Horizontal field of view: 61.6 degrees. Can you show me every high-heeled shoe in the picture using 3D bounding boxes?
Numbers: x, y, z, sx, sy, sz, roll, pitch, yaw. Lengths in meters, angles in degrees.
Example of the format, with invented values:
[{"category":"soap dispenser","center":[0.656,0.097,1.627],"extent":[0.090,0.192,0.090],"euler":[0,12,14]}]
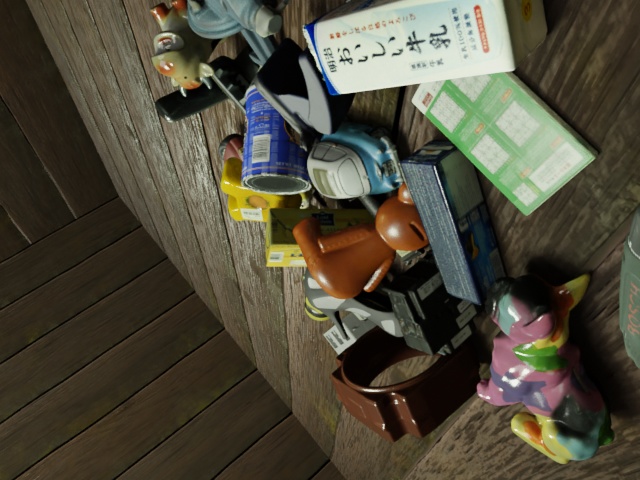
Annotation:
[{"category":"high-heeled shoe","center":[0.090,0.082,0.869],"extent":[0.249,0.086,0.145],"euler":[-19,97,30]}]

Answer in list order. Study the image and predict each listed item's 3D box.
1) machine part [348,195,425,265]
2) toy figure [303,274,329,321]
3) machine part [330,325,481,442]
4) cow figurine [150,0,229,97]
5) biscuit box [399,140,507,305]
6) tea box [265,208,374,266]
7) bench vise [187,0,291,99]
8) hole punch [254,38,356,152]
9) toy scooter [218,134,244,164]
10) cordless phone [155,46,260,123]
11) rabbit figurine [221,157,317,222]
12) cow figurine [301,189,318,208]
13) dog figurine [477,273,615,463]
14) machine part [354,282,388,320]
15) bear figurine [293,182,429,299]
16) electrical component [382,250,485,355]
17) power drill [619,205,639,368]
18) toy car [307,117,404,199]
[{"category":"machine part","center":[0.102,-0.025,0.812],"extent":[0.139,0.039,0.084],"euler":[50,166,8]},{"category":"toy figure","center":[0.007,0.104,1.125],"extent":[0.082,0.089,0.180],"euler":[54,162,23]},{"category":"machine part","center":[0.133,0.206,0.857],"extent":[0.201,0.201,0.087],"euler":[12,129,61]},{"category":"cow figurine","center":[-0.193,-0.307,0.820],"extent":[0.086,0.195,0.127],"euler":[-8,128,30]},{"category":"biscuit box","center":[0.166,-0.019,0.652],"extent":[0.063,0.059,0.202],"euler":[17,137,55]},{"category":"tea box","center":[-0.002,-0.003,0.874],"extent":[0.098,0.170,0.068],"euler":[116,152,-65]},{"category":"bench vise","center":[-0.101,-0.304,0.731],"extent":[0.224,0.129,0.240],"euler":[32,171,26]},{"category":"hole punch","center":[0.001,-0.196,0.655],"extent":[0.092,0.142,0.115],"euler":[-21,125,42]},{"category":"toy scooter","center":[-0.141,-0.129,1.116],"extent":[0.135,0.075,0.183],"euler":[45,160,26]},{"category":"cordless phone","center":[-0.159,-0.219,0.871],"extent":[0.147,0.184,0.088],"euler":[50,154,13]},{"category":"rabbit figurine","center":[-0.075,-0.125,0.903],"extent":[0.163,0.173,0.121],"euler":[-2,141,14]},{"category":"cow figurine","center":[-0.059,-0.106,0.995],"extent":[0.167,0.068,0.098],"euler":[42,149,28]},{"category":"dog figurine","center":[0.266,0.136,0.611],"extent":[0.192,0.108,0.219],"euler":[43,153,31]},{"category":"machine part","center":[0.045,0.059,0.968],"extent":[0.243,0.079,0.079],"euler":[46,159,-1]},{"category":"bear figurine","center":[0.072,-0.011,0.739],"extent":[0.120,0.196,0.132],"euler":[38,-162,-30]},{"category":"electrical component","center":[0.162,0.091,0.746],"extent":[0.058,0.115,0.134],"euler":[14,133,61]},{"category":"power drill","center":[0.327,0.057,0.401],"extent":[0.208,0.086,0.231],"euler":[33,151,37]},{"category":"toy car","center":[0.039,-0.101,0.743],"extent":[0.162,0.103,0.109],"euler":[28,147,53]}]
